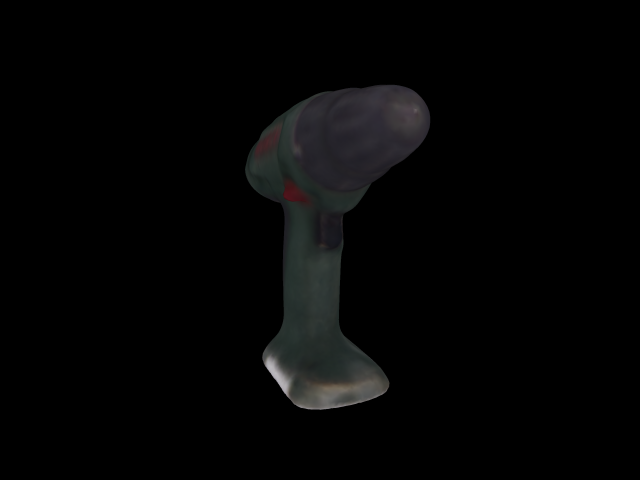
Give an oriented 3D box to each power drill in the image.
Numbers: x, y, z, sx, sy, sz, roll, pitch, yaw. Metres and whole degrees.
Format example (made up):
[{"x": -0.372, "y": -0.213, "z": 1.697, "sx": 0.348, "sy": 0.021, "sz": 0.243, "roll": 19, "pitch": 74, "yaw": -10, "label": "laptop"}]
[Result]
[{"x": 0.004, "y": 0.001, "z": 0.400, "sx": 0.076, "sy": 0.208, "sz": 0.229, "roll": -6, "pitch": 15, "yaw": -22, "label": "power drill"}]
